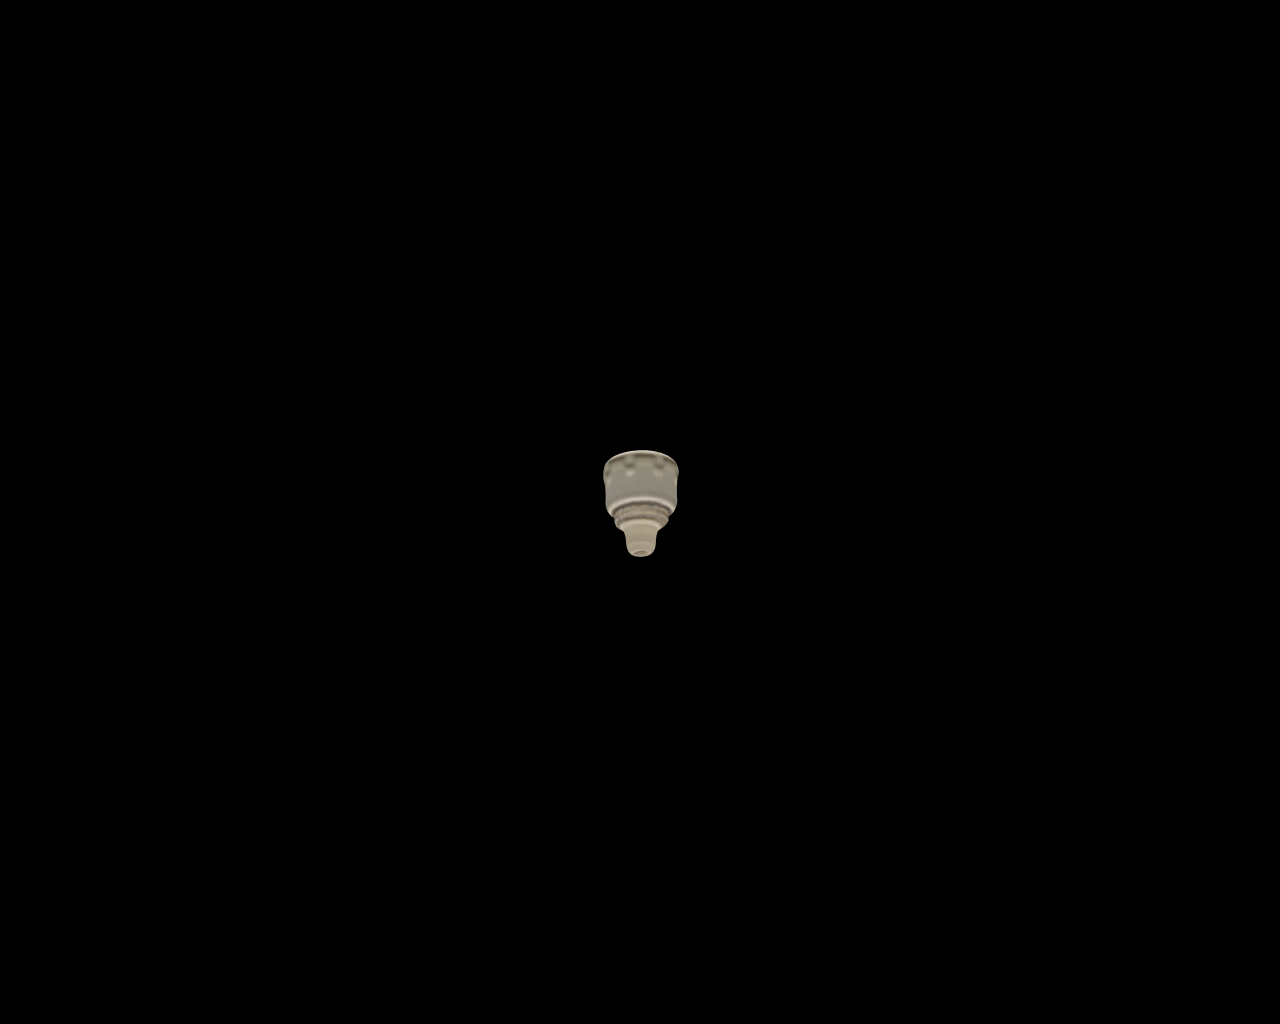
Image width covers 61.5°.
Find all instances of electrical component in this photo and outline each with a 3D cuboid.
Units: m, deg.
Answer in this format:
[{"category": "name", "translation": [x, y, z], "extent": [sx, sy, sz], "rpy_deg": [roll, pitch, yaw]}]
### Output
[{"category": "electrical component", "translation": [0.001, -0.003, 0.650], "extent": [0.048, 0.062, 0.048], "rpy_deg": [0, -22, 0]}]
